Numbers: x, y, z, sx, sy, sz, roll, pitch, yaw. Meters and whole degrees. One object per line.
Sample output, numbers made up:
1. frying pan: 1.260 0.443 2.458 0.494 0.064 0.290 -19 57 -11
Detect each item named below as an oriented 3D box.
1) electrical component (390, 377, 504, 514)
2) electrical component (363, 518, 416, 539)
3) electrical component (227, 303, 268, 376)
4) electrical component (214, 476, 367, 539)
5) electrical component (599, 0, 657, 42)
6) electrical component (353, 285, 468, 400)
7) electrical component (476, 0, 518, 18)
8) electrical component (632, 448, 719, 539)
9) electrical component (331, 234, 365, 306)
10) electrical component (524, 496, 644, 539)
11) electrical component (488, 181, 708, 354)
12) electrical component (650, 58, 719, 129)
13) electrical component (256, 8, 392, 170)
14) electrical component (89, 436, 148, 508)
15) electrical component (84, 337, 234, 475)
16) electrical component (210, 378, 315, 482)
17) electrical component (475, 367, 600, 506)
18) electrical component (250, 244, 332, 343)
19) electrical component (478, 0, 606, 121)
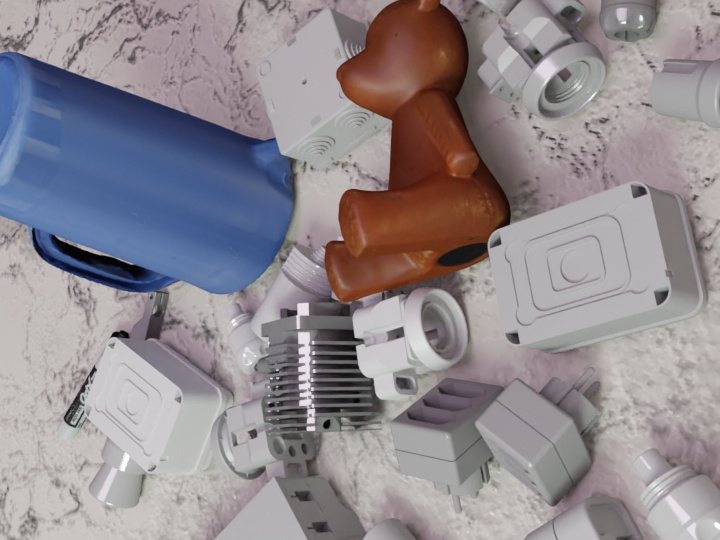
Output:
1. electrical component: 0.063 0.120 0.696 0.047 0.066 0.076 5 115 40
2. electrical component: 0.030 0.199 0.722 0.065 0.044 0.044 44 111 41
3. electrical component: -0.089 0.052 0.848 0.035 0.035 0.061 -48 54 24
4. electrical component: -0.065 0.230 0.782 0.150 0.062 0.089 -48 56 24
5. electrical component: 0.168 -0.175 0.669 0.035 0.035 0.061 -1 80 40
6. electrical component: 0.035 0.044 0.731 0.057 0.058 0.078 -20 70 39
7. electrical component: 0.066 -0.232 0.731 0.057 0.078 0.113 -53 54 9
8. electrical component: 0.179 0.129 0.605 0.043 0.043 0.062 -51 54 22
9. electrical component: 0.000 0.000 0.779 0.040 0.040 0.046 16 98 40
10. electrical component: 0.139 0.187 0.623 0.059 0.054 0.095 -41 59 28
11. electrical component: 0.142 0.001 0.647 0.113 0.057 0.078 -20 71 36
12. electrical component: 0.199 -0.105 0.629 0.046 0.040 0.040 18 95 46
13. electrical component: -0.027 -0.138 0.817 0.100 0.048 0.099 -32 64 32
14. electrical component: -0.201 0.168 0.917 0.045 0.045 0.055 29 101 39
15. electrical component: -0.166 0.111 0.889 0.113 0.057 0.078 30 102 39
16. electrical component: -0.075 0.125 0.810 0.057 0.058 0.078 -23 69 32
17. electrical component: 0.119 0.091 0.653 0.076 0.065 0.047 -46 52 -10
18. electrical component: -0.045 0.017 0.811 0.043 0.043 0.081 44 111 36
19. electrical component: 0.120 -0.133 0.688 0.078 0.058 0.057 -47 54 24
